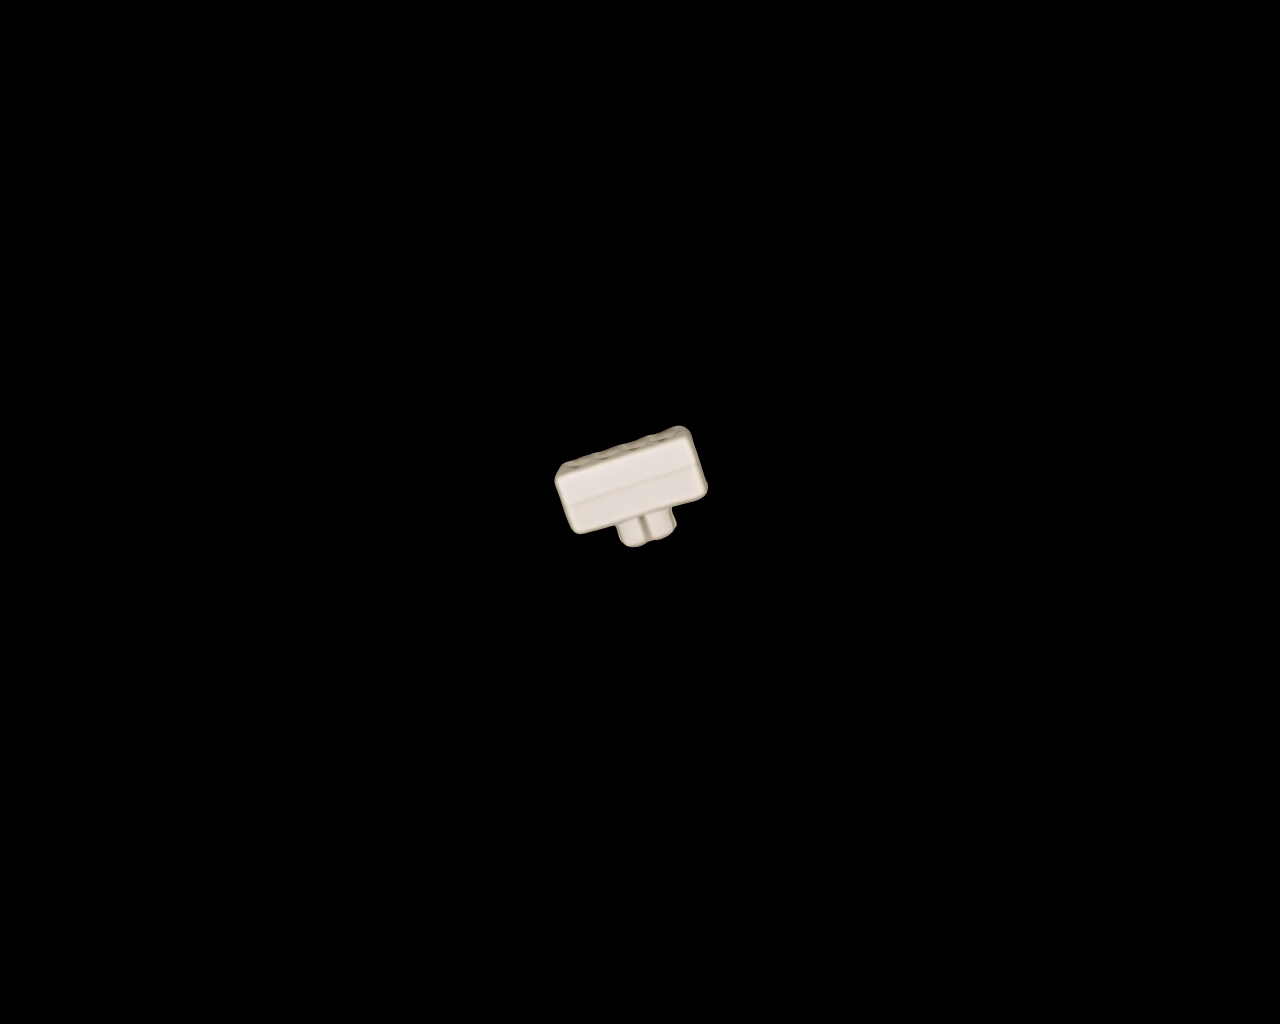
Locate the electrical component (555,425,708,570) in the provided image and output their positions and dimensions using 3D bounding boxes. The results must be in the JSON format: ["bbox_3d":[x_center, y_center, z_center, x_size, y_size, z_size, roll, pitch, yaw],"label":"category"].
[{"bbox_3d":[0.001,-0.003,0.650,0.083,0.075,0.047,-18,11,4],"label":"electrical component"}]
